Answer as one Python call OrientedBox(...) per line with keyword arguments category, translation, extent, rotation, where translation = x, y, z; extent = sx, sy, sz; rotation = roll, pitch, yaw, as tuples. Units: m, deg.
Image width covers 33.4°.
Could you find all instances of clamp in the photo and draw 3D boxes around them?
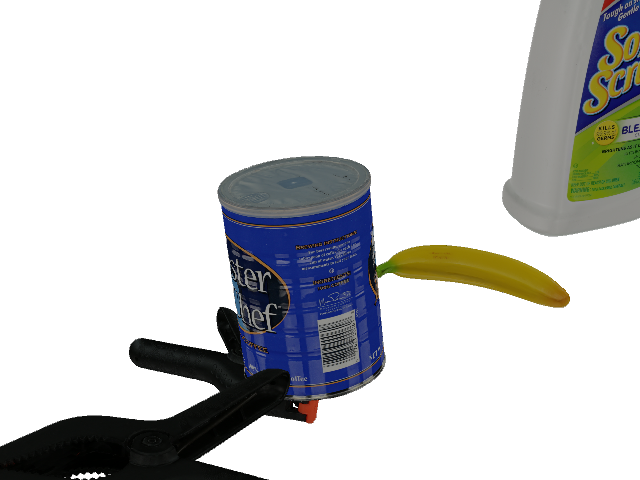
OrientedBox(category="clamp", translation=(-0.064, 0.104, 0.915), extent=(0.172, 0.039, 0.120), rotation=(21, 32, 25))
OrientedBox(category="clamp", translation=(-0.089, 0.120, 0.588), extent=(0.209, 0.036, 0.164), rotation=(-1, 21, -12))

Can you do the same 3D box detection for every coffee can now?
OrientedBox(category="coffee can", translation=(-0.011, 0.024, 0.735), extent=(0.103, 0.140, 0.103), rotation=(-5, 22, 2))

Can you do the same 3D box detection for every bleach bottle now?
OrientedBox(category="bleach bottle", translation=(0.170, -0.131, 0.647), extent=(0.102, 0.251, 0.068), rotation=(-12, 31, -17))

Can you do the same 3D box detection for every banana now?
OrientedBox(category="banana", translation=(0.156, 0.036, 1.100), extent=(0.198, 0.037, 0.069), rotation=(7, 37, 10))
